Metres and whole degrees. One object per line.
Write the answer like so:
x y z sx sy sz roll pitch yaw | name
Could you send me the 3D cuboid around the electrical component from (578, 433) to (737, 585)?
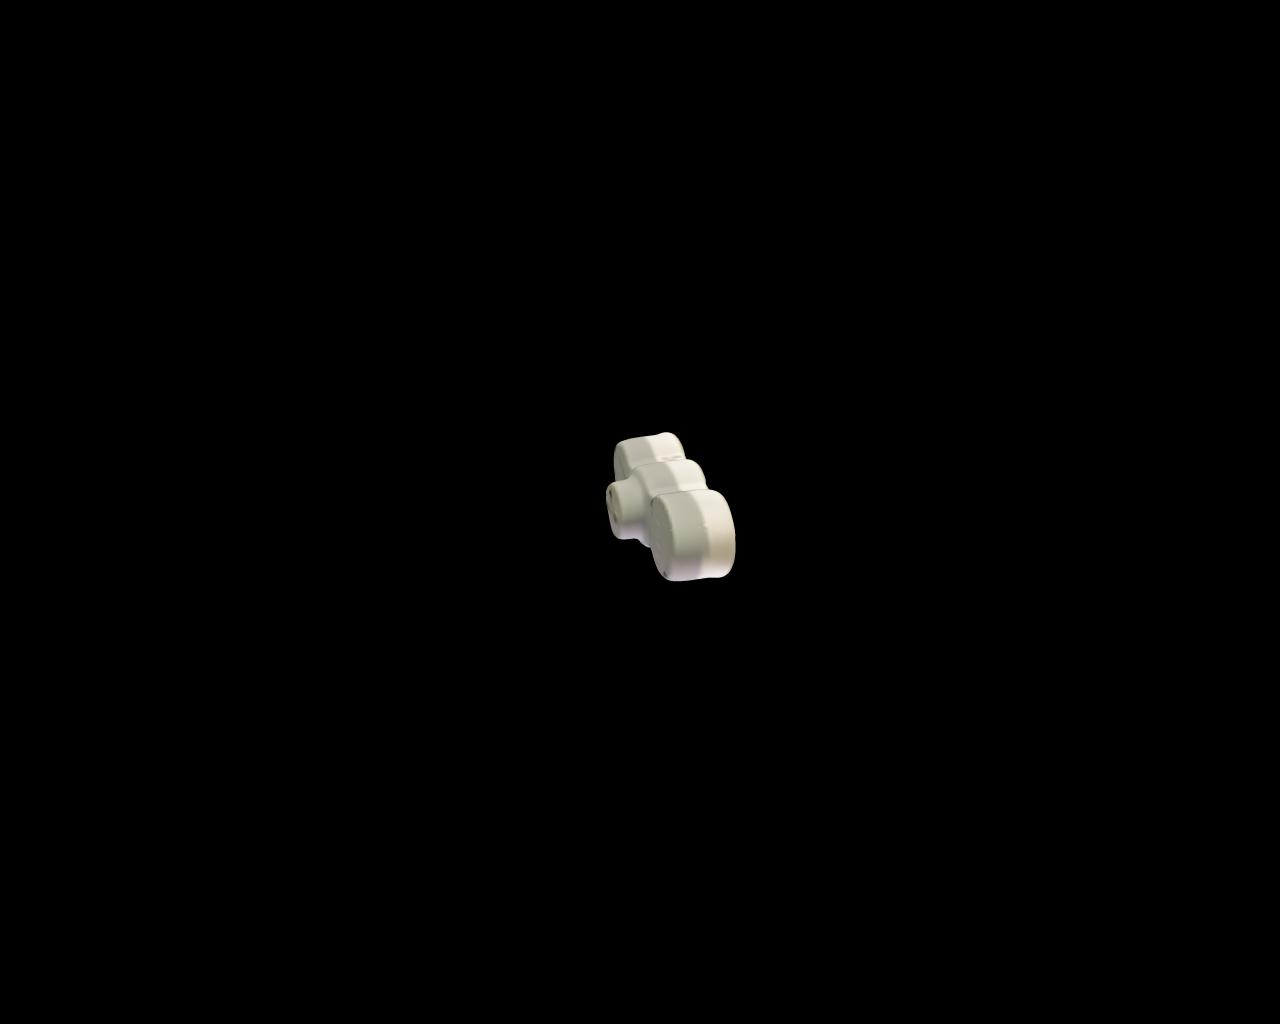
0.001 -0.003 0.650 0.074 0.052 0.138 -7 27 -14 | electrical component
